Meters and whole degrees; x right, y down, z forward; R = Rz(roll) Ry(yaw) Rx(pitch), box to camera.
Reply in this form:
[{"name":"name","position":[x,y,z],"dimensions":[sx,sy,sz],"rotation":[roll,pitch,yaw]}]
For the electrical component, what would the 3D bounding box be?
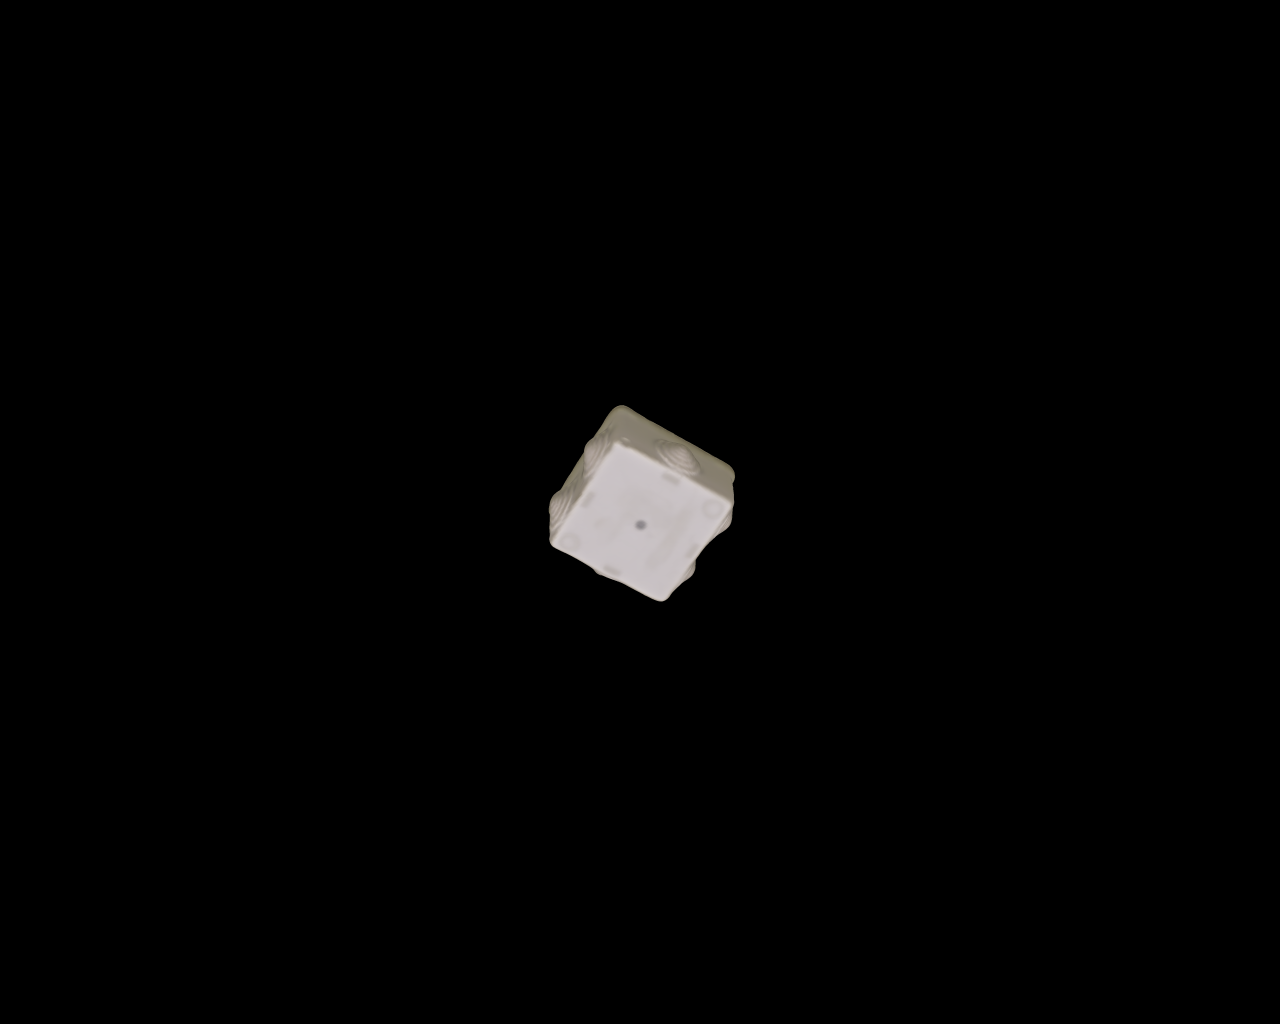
[{"name":"electrical component","position":[0.001,-0.003,0.650],"dimensions":[0.100,0.099,0.048],"rotation":[29,24,-14]}]
